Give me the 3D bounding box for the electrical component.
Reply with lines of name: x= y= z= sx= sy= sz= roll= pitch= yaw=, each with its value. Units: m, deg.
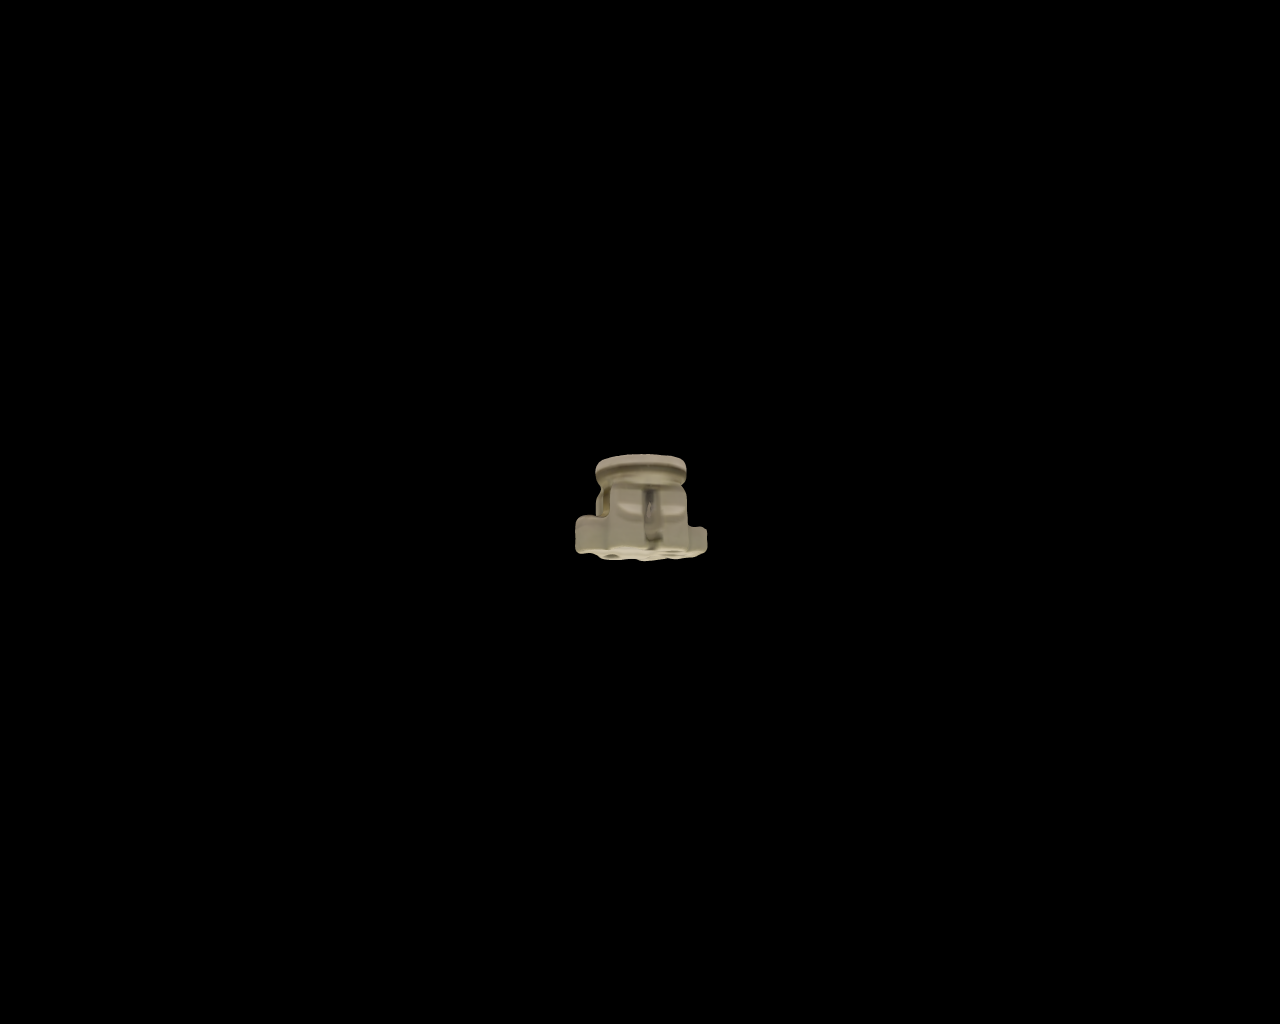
electrical component: x=0.001 y=-0.003 z=0.650 sx=0.078 sy=0.057 sz=0.058 roll=3 pitch=-11 yaw=-16
